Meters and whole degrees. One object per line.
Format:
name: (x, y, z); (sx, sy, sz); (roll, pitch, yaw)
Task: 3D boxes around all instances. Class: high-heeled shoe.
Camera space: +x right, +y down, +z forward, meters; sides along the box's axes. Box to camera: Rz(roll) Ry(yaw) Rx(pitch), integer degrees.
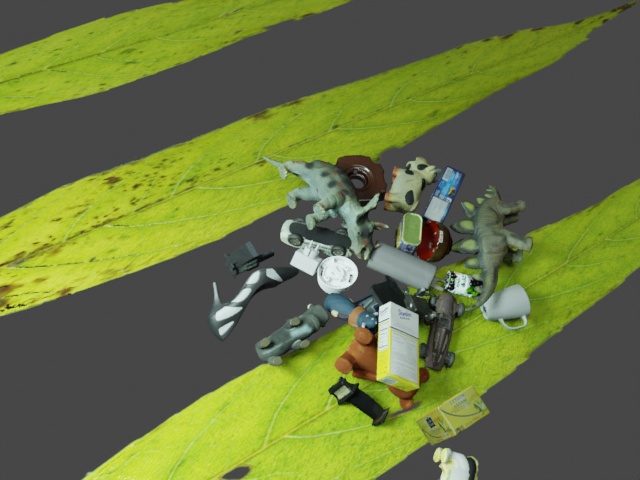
high-heeled shoe: (-0.154, 0.150, 1.304); (0.249, 0.086, 0.145); (-11, 80, -19)

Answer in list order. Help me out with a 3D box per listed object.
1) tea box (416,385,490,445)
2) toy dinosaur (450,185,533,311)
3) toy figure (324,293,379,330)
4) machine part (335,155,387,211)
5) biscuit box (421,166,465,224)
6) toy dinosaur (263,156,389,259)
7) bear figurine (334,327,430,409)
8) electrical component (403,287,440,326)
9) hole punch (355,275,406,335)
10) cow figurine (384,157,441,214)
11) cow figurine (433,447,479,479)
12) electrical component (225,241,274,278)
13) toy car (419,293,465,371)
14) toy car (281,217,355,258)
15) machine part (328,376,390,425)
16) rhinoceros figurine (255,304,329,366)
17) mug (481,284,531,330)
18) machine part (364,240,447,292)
tea box: (0.285, 0.385, 1.170); (0.098, 0.169, 0.068); (-24, 67, -20)
toy dinosaur: (0.448, 0.003, 1.422); (0.199, 0.104, 0.471); (8, 46, 5)
toy figure: (0.079, 0.176, 1.296); (0.155, 0.057, 0.064); (28, 74, 37)
machine part: (0.103, -0.161, 1.509); (0.179, 0.056, 0.179); (3, 61, -6)
biscuit box: (0.342, -0.113, 1.509); (0.059, 0.062, 0.203); (27, 61, 8)
toy dinosaur: (0.020, -0.133, 1.398); (0.192, 0.131, 0.405); (-19, 55, -26)
bear figurine: (0.146, 0.297, 1.231); (0.196, 0.132, 0.120); (36, 90, 17)
electrical component: (0.251, 0.159, 1.319); (0.078, 0.045, 0.102); (26, 32, -28)
hole punch: (0.160, 0.170, 1.330); (0.116, 0.092, 0.142); (-9, 55, -47)
cow figurine: (0.262, -0.157, 1.511); (0.127, 0.085, 0.195); (18, 58, 10)
cow figurine: (0.285, 0.539, 1.148); (0.098, 0.068, 0.167); (19, 62, -3)
electrical component: (-0.178, 0.042, 1.354); (0.119, 0.074, 0.048); (-29, 70, -16)
toy car: (0.301, 0.222, 1.329); (0.089, 0.053, 0.202); (20, 60, 1)
toy car: (-0.003, -0.004, 1.412); (0.202, 0.056, 0.073); (15, 54, 0)
machine part: (0.088, 0.365, 1.217); (0.139, 0.084, 0.039); (34, 40, 2)
rhinoceros figurine: (-0.060, 0.221, 1.256); (0.190, 0.112, 0.073); (-34, 87, -15)
mug: (0.470, 0.177, 1.364); (0.107, 0.080, 0.109); (-13, 71, -1)
machine part: (0.210, 0.067, 1.385); (0.243, 0.079, 0.079); (24, 62, 9)
